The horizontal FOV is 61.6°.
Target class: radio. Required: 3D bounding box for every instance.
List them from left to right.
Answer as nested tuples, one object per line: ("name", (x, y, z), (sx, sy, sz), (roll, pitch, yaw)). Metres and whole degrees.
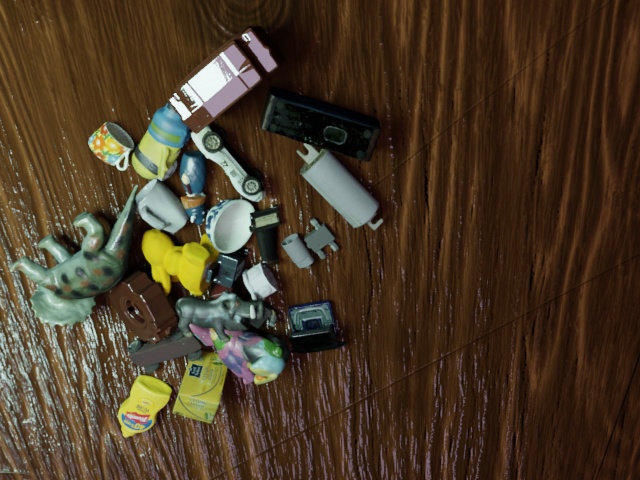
("radio", (0.001, -0.224, 1.038), (0.230, 0.131, 0.073), (14, 112, -7))

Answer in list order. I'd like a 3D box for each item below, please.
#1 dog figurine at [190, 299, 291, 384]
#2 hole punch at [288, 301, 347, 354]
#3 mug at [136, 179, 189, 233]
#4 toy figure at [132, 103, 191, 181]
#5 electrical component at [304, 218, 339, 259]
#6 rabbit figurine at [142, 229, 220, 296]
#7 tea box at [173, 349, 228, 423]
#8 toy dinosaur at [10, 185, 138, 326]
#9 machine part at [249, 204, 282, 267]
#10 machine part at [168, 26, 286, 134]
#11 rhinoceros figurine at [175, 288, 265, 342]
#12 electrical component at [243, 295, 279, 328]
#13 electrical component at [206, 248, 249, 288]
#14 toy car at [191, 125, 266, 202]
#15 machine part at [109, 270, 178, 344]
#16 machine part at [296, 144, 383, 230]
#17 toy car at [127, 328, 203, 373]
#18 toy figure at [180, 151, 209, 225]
("dog figurine", (-0.196, 0.231, 1.244), (0.219, 0.108, 0.192), (45, 143, -18))
("hole punch", (-0.016, 0.210, 1.277), (0.142, 0.092, 0.115), (-11, 143, 1))
("mug", (-0.330, -0.061, 1.129), (0.081, 0.110, 0.107), (-39, 120, 17))
("toy figure", (-0.313, -0.201, 1.074), (0.089, 0.082, 0.180), (32, 119, 5))
("electrical component", (-0.002, -0.004, 1.201), (0.063, 0.021, 0.094), (-33, 112, 14))
("rabbit figurine", (-0.314, 0.041, 1.185), (0.173, 0.122, 0.162), (26, 122, 2))
("tea box", (-0.279, 0.341, 1.278), (0.098, 0.170, 0.068), (18, 115, -10))
("toy dinosaur", (-0.485, 0.054, 1.128), (0.405, 0.131, 0.192), (-26, 116, 21))
("machine part", (-0.116, -0.006, 1.177), (0.084, 0.039, 0.138), (-24, 122, -29))
("machine part", (-0.165, -0.291, 0.965), (0.201, 0.201, 0.087), (-35, 109, 15))
("rhinoceros figurine", (-0.214, 0.155, 1.163), (0.190, 0.073, 0.112), (2, 112, 0))
("electrical component", (-0.149, 0.169, 1.267), (0.102, 0.045, 0.078), (39, 107, -17))
("electrical component", (-0.202, 0.062, 1.173), (0.048, 0.119, 0.074), (19, 108, 6))
("toy car", (-0.182, -0.158, 1.099), (0.056, 0.073, 0.201), (-36, 110, 11))
("machine part", (-0.400, 0.150, 1.202), (0.180, 0.056, 0.179), (23, 131, 29))
("machine part", (0.042, -0.107, 1.123), (0.079, 0.079, 0.243), (-40, 110, 16))
("toy car", (-0.370, 0.261, 1.290), (0.202, 0.053, 0.089), (-21, 116, 22))
("toy figure", (-0.262, -0.107, 1.128), (0.064, 0.058, 0.154), (-12, 119, -32))
